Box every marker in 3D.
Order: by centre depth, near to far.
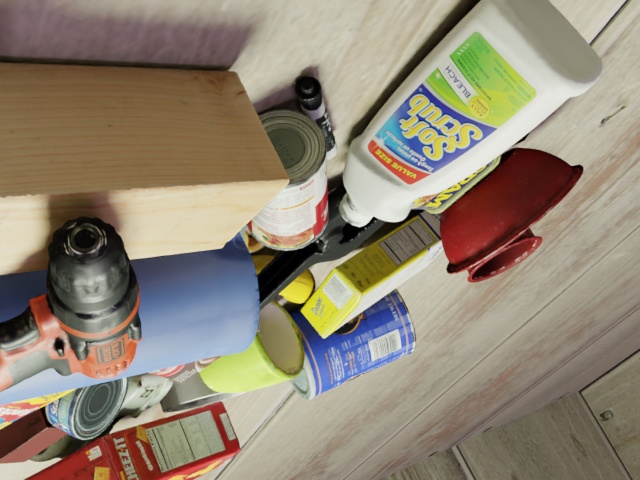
[{"bbox_3d":[-0.002,-0.091,0.809,0.020,0.020,0.121,-27,161,-2],"label":"marker"}]

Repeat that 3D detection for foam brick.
[{"bbox_3d":[-0.294,0.184,1.072,0.078,0.053,0.051,-33,161,16],"label":"foam brick"}]

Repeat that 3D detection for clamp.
[{"bbox_3d":[-0.006,0.001,0.975,0.209,0.036,0.165,-22,149,-40],"label":"clamp"}]

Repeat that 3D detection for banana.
[{"bbox_3d":[-0.044,0.038,1.065,0.070,0.037,0.197,1,172,27],"label":"banana"}]

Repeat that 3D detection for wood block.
[{"bbox_3d":[-0.133,-0.044,0.643,0.205,0.091,0.090,-7,154,-47],"label":"wood block"}]

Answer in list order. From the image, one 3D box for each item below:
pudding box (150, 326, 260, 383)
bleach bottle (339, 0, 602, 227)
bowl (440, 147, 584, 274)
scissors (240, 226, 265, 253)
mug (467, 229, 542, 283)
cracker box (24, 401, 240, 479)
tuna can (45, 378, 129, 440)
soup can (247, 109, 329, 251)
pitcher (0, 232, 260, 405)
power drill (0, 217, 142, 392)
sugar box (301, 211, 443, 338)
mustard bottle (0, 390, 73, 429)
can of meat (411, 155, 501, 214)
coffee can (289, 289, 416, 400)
[{"bbox_3d":[-0.131,0.092,1.048,0.114,0.039,0.089,-37,144,21],"label":"pudding box"},{"bbox_3d":[0.098,-0.084,0.837,0.068,0.102,0.251,-34,171,-47],"label":"bleach bottle"},{"bbox_3d":[0.168,-0.039,1.012,0.162,0.055,0.162,-40,-176,3],"label":"bowl"},{"bbox_3d":[-0.088,-0.016,0.890,0.096,0.016,0.201,-31,161,2],"label":"scissors"},{"bbox_3d":[0.188,-0.017,1.165,0.093,0.081,0.117,-17,159,-28],"label":"mug"},{"bbox_3d":[-0.212,0.255,1.176,0.164,0.072,0.213,-31,168,27],"label":"cracker box"},{"bbox_3d":[-0.225,0.150,1.038,0.086,0.034,0.086,-46,149,-40],"label":"tuna can"},{"bbox_3d":[-0.028,-0.044,0.810,0.068,0.068,0.102,-24,155,-11],"label":"soup can"},{"bbox_3d":[-0.178,0.052,0.777,0.242,0.149,0.145,-13,-165,-27],"label":"pitcher"},{"bbox_3d":[-0.192,0.060,0.608,0.187,0.057,0.184,-19,158,-15],"label":"power drill"},{"bbox_3d":[0.067,0.028,1.120,0.175,0.048,0.093,-34,168,-39],"label":"sugar box"},{"bbox_3d":[-0.276,0.130,0.949,0.191,0.058,0.096,-28,163,3],"label":"mustard bottle"},{"bbox_3d":[0.096,-0.069,0.947,0.083,0.057,0.102,-1,147,-49],"label":"can of meat"},{"bbox_3d":[0.027,0.113,1.250,0.140,0.103,0.103,-22,160,-18],"label":"coffee can"}]
